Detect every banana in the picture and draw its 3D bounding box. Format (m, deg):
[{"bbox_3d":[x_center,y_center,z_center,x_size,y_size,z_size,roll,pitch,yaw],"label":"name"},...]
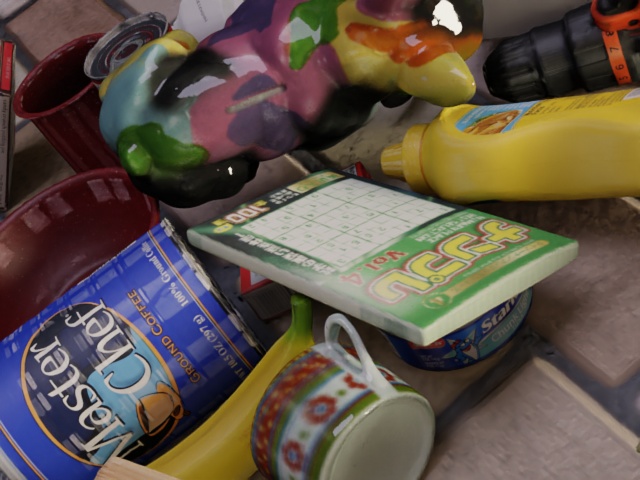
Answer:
[{"bbox_3d":[-0.068,0.109,0.539,0.197,0.069,0.037,-42,30,-8],"label":"banana"}]

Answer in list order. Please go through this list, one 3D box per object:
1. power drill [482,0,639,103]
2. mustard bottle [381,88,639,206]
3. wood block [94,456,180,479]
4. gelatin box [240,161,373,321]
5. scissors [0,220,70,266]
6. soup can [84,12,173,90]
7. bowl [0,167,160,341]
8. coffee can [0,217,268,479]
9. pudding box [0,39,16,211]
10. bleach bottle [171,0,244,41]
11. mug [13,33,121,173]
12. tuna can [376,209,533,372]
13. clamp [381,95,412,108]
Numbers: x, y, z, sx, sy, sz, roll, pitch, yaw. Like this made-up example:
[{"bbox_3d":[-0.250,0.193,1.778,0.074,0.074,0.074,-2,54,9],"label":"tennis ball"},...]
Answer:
[{"bbox_3d":[0.155,-0.146,0.557,0.185,0.187,0.057,-16,62,19],"label":"power drill"},{"bbox_3d":[0.118,-0.048,0.568,0.192,0.058,0.096,-2,17,35],"label":"mustard bottle"},{"bbox_3d":[-0.020,0.168,0.428,0.206,0.090,0.090,8,53,40],"label":"wood block"},{"bbox_3d":[-0.004,0.001,0.639,0.089,0.030,0.073,-24,38,13],"label":"gelatin box"},{"bbox_3d":[-0.246,0.007,0.815,0.202,0.016,0.096,-18,41,20],"label":"scissors"},{"bbox_3d":[-0.112,-0.102,0.764,0.069,0.102,0.068,-20,40,17],"label":"soup can"},{"bbox_3d":[-0.161,0.028,0.701,0.162,0.055,0.162,-20,41,18],"label":"bowl"},{"bbox_3d":[-0.110,0.070,0.583,0.140,0.102,0.103,-37,39,-4],"label":"coffee can"},{"bbox_3d":[-0.267,-0.093,0.862,0.039,0.114,0.090,2,37,-14],"label":"pudding box"},{"bbox_3d":[-0.012,-0.202,0.789,0.251,0.068,0.102,-28,44,8],"label":"bleach bottle"},{"bbox_3d":[-0.164,-0.106,0.821,0.117,0.081,0.093,-42,39,-10],"label":"mug"},{"bbox_3d":[0.067,0.026,0.559,0.086,0.033,0.086,-20,40,17],"label":"tuna can"},{"bbox_3d":[0.081,-0.164,0.745,0.171,0.039,0.120,-38,44,-10],"label":"clamp"}]
